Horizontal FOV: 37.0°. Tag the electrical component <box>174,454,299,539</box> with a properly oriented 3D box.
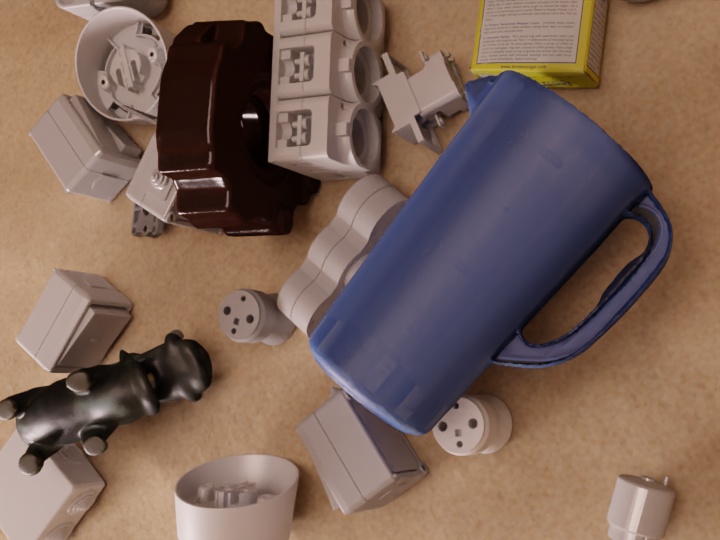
[{"bbox_3d":[-0.099,0.188,0.863,0.099,0.099,0.064,4,92,28],"label":"electrical component"}]

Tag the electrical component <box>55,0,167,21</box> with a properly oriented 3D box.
[{"bbox_3d":[-0.228,-0.264,1.004,0.095,0.059,0.053,1,84,28],"label":"electrical component"}]

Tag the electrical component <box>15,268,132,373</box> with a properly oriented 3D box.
[{"bbox_3d":[-0.261,0.055,0.982,0.061,0.062,0.096,36,101,27],"label":"electrical component"}]

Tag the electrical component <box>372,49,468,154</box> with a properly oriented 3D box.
[{"bbox_3d":[0.052,-0.138,0.850,0.064,0.042,0.081,-27,73,21],"label":"electrical component"}]

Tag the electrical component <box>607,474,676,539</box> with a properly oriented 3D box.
[{"bbox_3d":[0.190,0.177,0.740,0.040,0.040,0.078,15,91,29],"label":"electrical component"}]

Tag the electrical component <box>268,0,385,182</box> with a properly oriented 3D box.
[{"bbox_3d":[-0.021,-0.153,0.864,0.062,0.089,0.150,-1,83,28],"label":"electrical component"}]

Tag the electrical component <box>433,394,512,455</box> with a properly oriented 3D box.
[{"bbox_3d":[0.083,0.114,0.796,0.045,0.055,0.045,-4,82,27],"label":"electrical component"}]

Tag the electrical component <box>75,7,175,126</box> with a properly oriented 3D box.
[{"bbox_3d":[-0.206,-0.182,0.980,0.099,0.064,0.099,-4,82,28],"label":"electrical component"}]

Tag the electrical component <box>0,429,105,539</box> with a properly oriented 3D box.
[{"bbox_3d":[-0.293,0.199,0.989,0.100,0.048,0.099,43,104,25],"label":"electrical component"}]

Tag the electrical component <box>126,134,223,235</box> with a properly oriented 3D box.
[{"bbox_3d":[-0.153,-0.076,0.921,0.061,0.096,0.061,32,99,28],"label":"electrical component"}]

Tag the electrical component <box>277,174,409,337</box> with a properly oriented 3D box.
[{"bbox_3d":[0.000,0.000,0.855,0.074,0.052,0.138,41,104,26],"label":"electrical component"}]

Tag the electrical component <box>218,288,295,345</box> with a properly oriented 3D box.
[{"bbox_3d":[-0.086,0.039,0.894,0.045,0.055,0.045,-4,82,28],"label":"electrical component"}]

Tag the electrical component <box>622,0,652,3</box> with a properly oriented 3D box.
[{"bbox_3d":[0.204,-0.229,0.780,0.048,0.048,0.062,-13,71,26],"label":"electrical component"}]

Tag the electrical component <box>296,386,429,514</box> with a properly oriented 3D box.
[{"bbox_3d":[-0.005,0.136,0.836,0.061,0.062,0.096,-40,68,18],"label":"electrical component"}]

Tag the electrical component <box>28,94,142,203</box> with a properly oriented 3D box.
[{"bbox_3d":[-0.256,-0.120,1.000,0.061,0.062,0.096,-44,66,16],"label":"electrical component"}]
